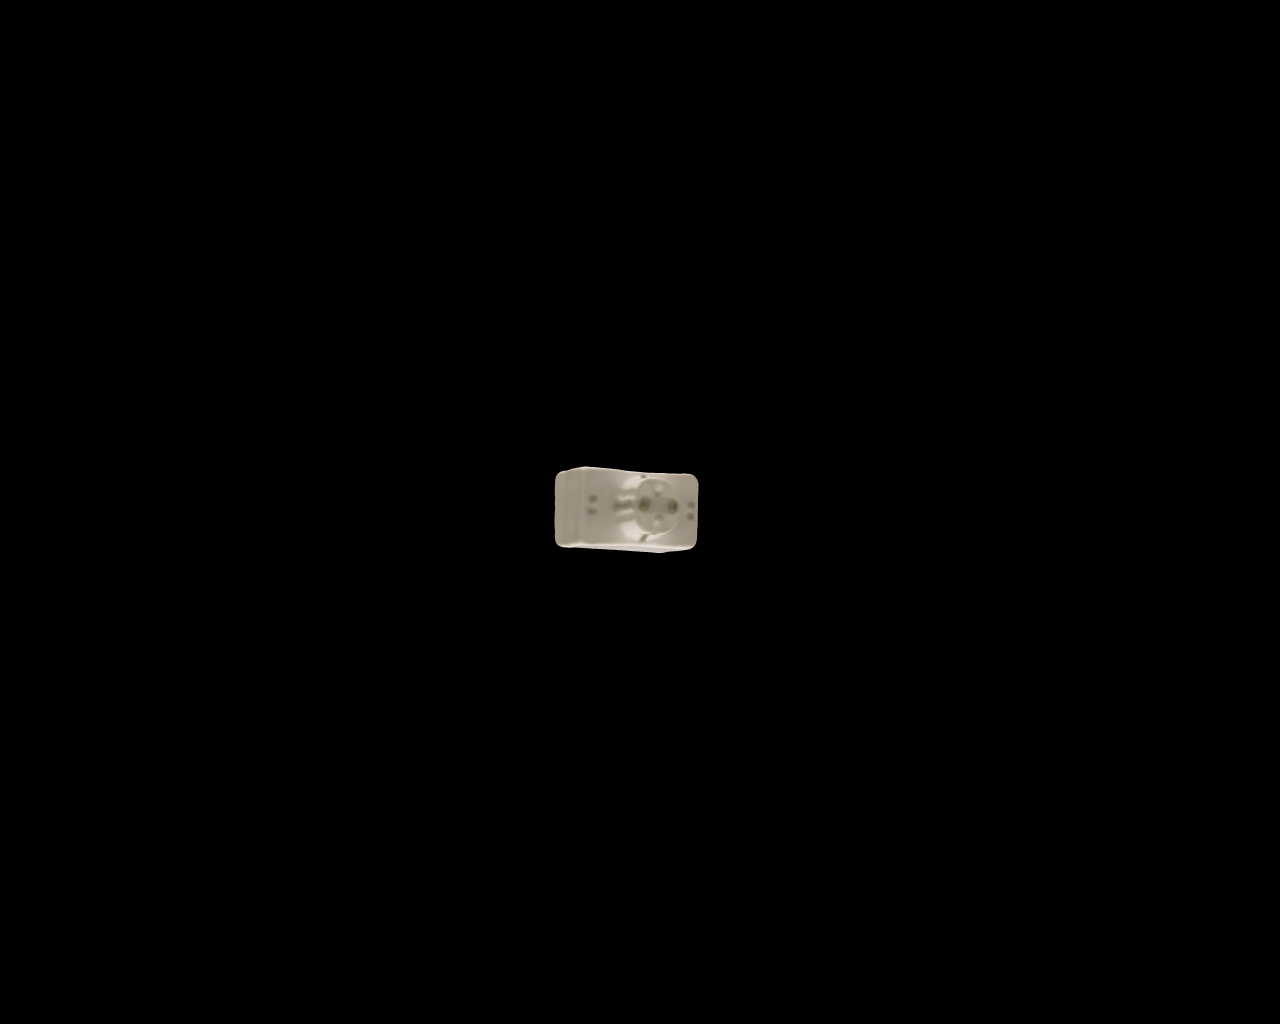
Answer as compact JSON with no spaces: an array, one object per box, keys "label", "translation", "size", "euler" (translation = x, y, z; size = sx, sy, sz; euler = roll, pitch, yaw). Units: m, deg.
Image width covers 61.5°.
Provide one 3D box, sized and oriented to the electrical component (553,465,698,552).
[{"label":"electrical component","translation":[0.001,-0.003,0.650],"size":[0.083,0.047,0.075],"euler":[4,-7,-29]}]
